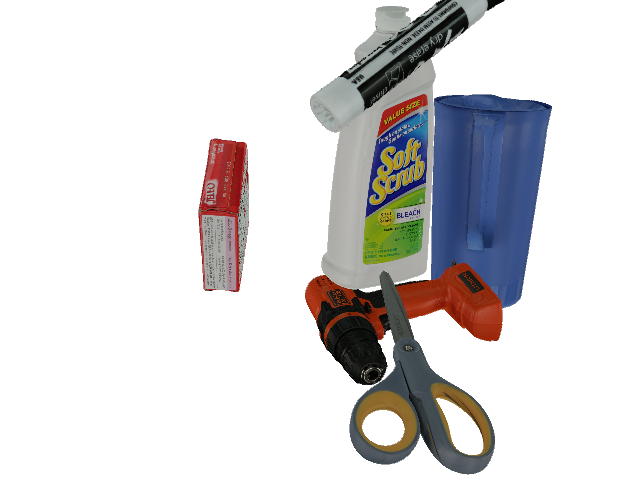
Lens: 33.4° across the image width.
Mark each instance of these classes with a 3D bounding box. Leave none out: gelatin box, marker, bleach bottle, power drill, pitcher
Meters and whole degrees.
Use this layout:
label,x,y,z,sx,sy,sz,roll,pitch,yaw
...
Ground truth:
label,x,y,z,sx,sy,sz,roll,pitch,yaw
gelatin box,-0.070,-0.018,0.780,0.030,0.073,0.089,3,-42,1
marker,0.045,-0.089,0.465,0.121,0.020,0.020,-40,15,-18
bleach bottle,0.055,-0.086,0.978,0.102,0.251,0.068,-10,24,-26
power drill,0.090,0.082,1.115,0.187,0.057,0.184,-6,28,-15
pitcher,0.188,-0.045,1.236,0.149,0.243,0.145,-7,17,-33

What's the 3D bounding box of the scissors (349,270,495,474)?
label,x,y,z,sx,sy,sz,roll,pitch,yaw
scissors,0.043,0.082,0.701,0.096,0.016,0.202,-8,35,-21
